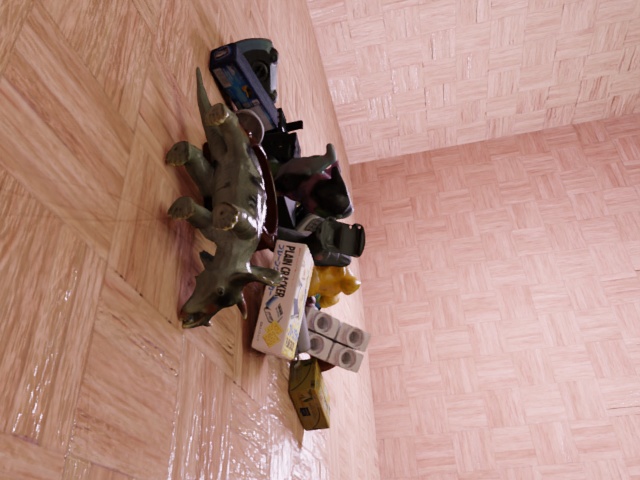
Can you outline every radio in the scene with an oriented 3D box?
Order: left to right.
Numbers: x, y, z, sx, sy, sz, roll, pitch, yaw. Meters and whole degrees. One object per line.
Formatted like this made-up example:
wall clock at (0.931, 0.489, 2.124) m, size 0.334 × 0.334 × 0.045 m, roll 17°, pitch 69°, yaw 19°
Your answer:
radio at (-0.106, -0.140, 1.345) m, size 0.230 × 0.073 × 0.130 m, roll -91°, pitch 167°, yaw -48°

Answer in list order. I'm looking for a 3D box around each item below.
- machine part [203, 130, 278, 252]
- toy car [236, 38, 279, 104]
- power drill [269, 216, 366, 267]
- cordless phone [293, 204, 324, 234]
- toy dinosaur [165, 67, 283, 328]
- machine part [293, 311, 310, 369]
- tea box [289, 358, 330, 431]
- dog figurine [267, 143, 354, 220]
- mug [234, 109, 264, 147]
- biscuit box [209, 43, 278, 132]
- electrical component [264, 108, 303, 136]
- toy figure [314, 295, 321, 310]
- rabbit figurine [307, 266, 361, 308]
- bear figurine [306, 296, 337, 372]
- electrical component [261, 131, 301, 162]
machine part at (-0.144, -0.088, 1.013) m, size 0.201 × 0.087 × 0.201 m, roll 63°, pitch 20°, yaw -67°
toy car at (-0.150, -0.382, 1.227) m, size 0.103 × 0.109 × 0.161 m, roll -117°, pitch -161°, yaw -56°
power drill at (0.015, 0.010, 1.182) m, size 0.207 × 0.232 × 0.086 m, roll -8°, pitch -110°, yaw 63°
cordless phone at (-0.003, -0.003, 1.397) m, size 0.184 × 0.146 × 0.089 m, roll 32°, pitch 31°, yaw -18°
toy dinosaur at (-0.137, -0.067, 0.831) m, size 0.192 × 0.131 × 0.405 m, roll 55°, pitch 29°, yaw -57°
machine part at (-0.072, 0.172, 1.225) m, size 0.079 × 0.079 × 0.243 m, roll -46°, pitch 125°, yaw -79°
tea box at (-0.023, 0.386, 1.340) m, size 0.098 × 0.068 × 0.169 m, roll -87°, pitch 164°, yaw -54°
dog figurine at (-0.052, -0.108, 1.159) m, size 0.108 × 0.219 × 0.191 m, roll 47°, pitch 27°, yaw -72°
mug at (-0.147, -0.223, 1.112) m, size 0.109 × 0.081 × 0.107 m, roll 51°, pitch 12°, yaw -19°
biscuit box at (-0.158, -0.317, 1.139) m, size 0.202 × 0.059 × 0.063 m, roll 56°, pitch 24°, yaw -50°
electrical component at (-0.105, -0.289, 1.352) m, size 0.047 × 0.119 × 0.075 m, roll 68°, pitch 18°, yaw -55°
toy figure at (-0.038, 0.128, 1.455) m, size 0.179 × 0.082 × 0.089 m, roll 69°, pitch 30°, yaw -44°
rabbit figurine at (-0.002, 0.086, 1.315) m, size 0.173 × 0.122 × 0.162 m, roll -11°, pitch 78°, yaw -51°
bear figurine at (-0.025, 0.250, 1.413) m, size 0.195 × 0.132 × 0.120 m, roll 50°, pitch 53°, yaw -9°
electrical component at (-0.106, -0.206, 1.273) m, size 0.134 × 0.115 × 0.058 m, roll -89°, pitch 171°, yaw -48°
